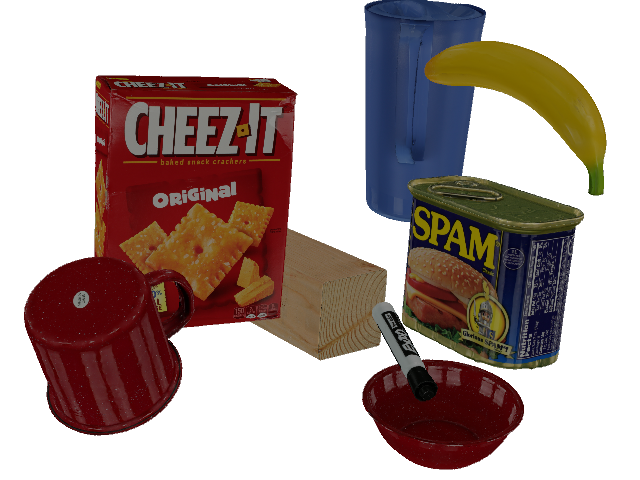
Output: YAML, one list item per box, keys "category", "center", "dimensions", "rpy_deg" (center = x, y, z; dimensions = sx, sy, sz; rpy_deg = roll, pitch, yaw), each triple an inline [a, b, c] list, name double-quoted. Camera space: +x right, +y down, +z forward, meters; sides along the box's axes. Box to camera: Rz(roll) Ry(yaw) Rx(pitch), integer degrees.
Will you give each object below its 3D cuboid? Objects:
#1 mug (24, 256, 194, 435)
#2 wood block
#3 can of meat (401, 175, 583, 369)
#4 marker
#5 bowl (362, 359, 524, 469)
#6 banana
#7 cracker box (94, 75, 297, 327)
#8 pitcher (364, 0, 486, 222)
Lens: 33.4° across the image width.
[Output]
- category: "mug"
  center: [-0.133, 0.060, 0.699]
  dimensions: [0.117, 0.081, 0.093]
  rpy_deg: [-30, 47, -22]
- category: "wood block"
  center: [-0.029, 0.052, 1.201]
  dimensions: [0.090, 0.090, 0.206]
  rpy_deg: [-9, 21, -38]
- category: "can of meat"
  center: [0.091, 0.016, 0.592]
  dimensions: [0.057, 0.084, 0.102]
  rpy_deg: [-8, 20, -33]
- category: "marker"
  center: [0.065, 0.086, 0.836]
  dimensions: [0.020, 0.020, 0.121]
  rpy_deg: [0, 28, -15]
- category: "bowl"
  center: [0.122, 0.183, 1.078]
  dimensions: [0.162, 0.055, 0.162]
  rpy_deg: [1, 23, -1]
- category: "banana"
  center: [0.152, -0.113, 0.818]
  dimensions: [0.037, 0.070, 0.198]
  rpy_deg: [2, 32, -43]
- category: "cracker box"
  center: [-0.111, -0.032, 0.931]
  dimensions: [0.164, 0.214, 0.072]
  rpy_deg: [-3, 20, -22]
- category: "pitcher"
  center: [0.108, -0.145, 1.204]
  dimensions: [0.149, 0.243, 0.145]
  rpy_deg: [-12, 26, -31]
